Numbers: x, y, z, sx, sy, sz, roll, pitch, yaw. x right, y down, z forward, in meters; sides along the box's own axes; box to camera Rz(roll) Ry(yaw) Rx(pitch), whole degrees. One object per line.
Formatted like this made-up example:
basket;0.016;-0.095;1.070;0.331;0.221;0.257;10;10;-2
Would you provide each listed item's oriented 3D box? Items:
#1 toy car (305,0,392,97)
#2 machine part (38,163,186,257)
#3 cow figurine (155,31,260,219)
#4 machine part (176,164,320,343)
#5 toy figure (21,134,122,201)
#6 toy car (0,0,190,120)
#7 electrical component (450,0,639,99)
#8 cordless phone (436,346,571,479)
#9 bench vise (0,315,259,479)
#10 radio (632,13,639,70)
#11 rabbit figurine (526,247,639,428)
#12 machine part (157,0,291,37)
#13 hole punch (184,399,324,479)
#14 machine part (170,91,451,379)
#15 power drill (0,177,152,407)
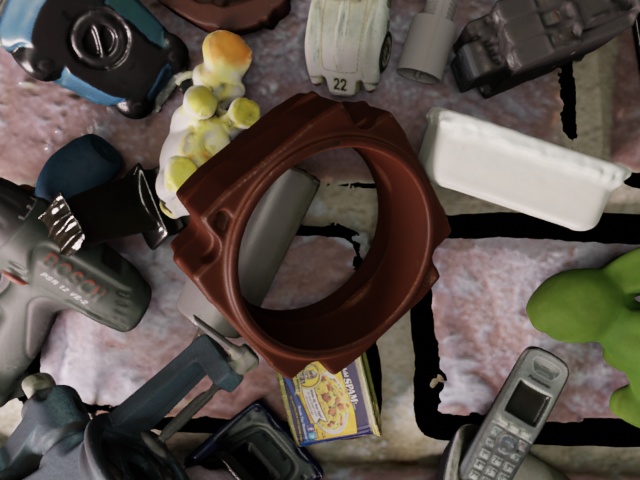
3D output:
toy car;0.031;-0.231;0.477;0.074;0.056;0.201;13;108;18
machine part;-0.181;-0.025;0.490;0.039;0.139;0.084;-9;97;31
cow figurine;-0.106;-0.103;0.497;0.068;0.098;0.167;18;74;-28
machine part;-0.069;0.002;0.511;0.079;0.079;0.243;26;97;1
toy figure;-0.264;-0.039;0.529;0.154;0.064;0.057;-38;129;10
toy car;-0.204;-0.187;0.487;0.109;0.161;0.103;-53;50;11
electrical component;0.182;-0.172;0.463;0.134;0.115;0.058;-21;89;5
cordless phone;0.204;0.204;0.509;0.147;0.089;0.184;29;92;1
bench vise;-0.159;0.162;0.459;0.240;0.128;0.224;-43;48;-4
radio;0.322;-0.225;0.442;0.073;0.131;0.229;-13;94;3
rabbit figurine;0.280;0.075;0.480;0.170;0.121;0.159;31;92;16
machine part;-0.088;-0.279;0.501;0.179;0.056;0.179;0;96;3
hole punch;-0.073;0.238;0.535;0.142;0.092;0.116;48;124;-4
machine part;-0.001;-0.001;0.448;0.201;0.087;0.200;-40;122;-8
power drill;-0.295;0.048;0.497;0.232;0.086;0.207;34;101;-31
